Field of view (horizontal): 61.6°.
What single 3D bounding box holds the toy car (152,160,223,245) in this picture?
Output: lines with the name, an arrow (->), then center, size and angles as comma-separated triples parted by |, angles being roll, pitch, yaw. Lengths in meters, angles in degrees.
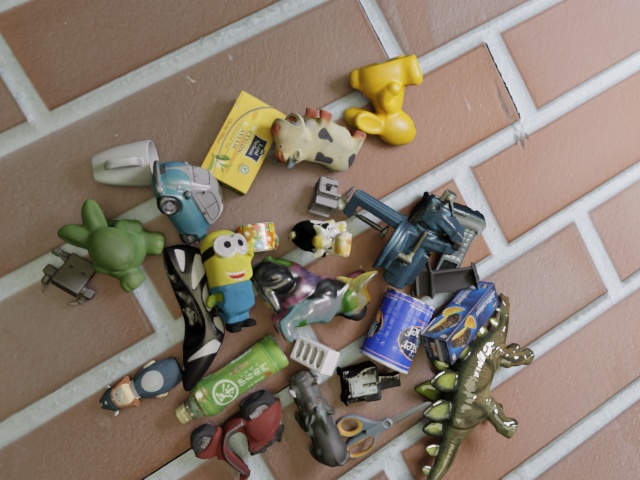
toy car -> -0.223, -0.072, 0.944 | 0.103, 0.109, 0.161 | -21, 132, 2

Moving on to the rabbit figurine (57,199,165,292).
rabbit figurine -> -0.347, 0.003, 0.909 | 0.159, 0.170, 0.121 | 41, 81, -11

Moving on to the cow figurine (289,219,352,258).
cow figurine -> -0.002, -0.005, 0.993 | 0.098, 0.167, 0.068 | 4, 94, -15

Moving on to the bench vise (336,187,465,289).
bench vise -> 0.145, -0.029, 1.023 | 0.241, 0.129, 0.223 | 32, 125, 6

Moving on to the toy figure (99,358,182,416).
toy figure -> -0.327, 0.265, 0.975 | 0.154, 0.057, 0.064 | -24, 57, -11

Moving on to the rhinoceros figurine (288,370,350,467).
rhinoceros figurine -> -0.007, 0.340, 1.020 | 0.073, 0.112, 0.190 | -23, 91, -9

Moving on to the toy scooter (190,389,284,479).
toy scooter -> -0.138, 0.376, 1.009 | 0.184, 0.075, 0.135 | -30, 96, -9

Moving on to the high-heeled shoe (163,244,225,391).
high-heeled shoe -> -0.247, 0.134, 0.967 | 0.145, 0.086, 0.248 | 27, 66, -31

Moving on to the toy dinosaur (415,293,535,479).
toy dinosaur -> 0.301, 0.322, 1.103 | 0.198, 0.105, 0.471 | 22, 76, -5

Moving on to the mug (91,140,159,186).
mug -> -0.347, -0.128, 0.947 | 0.107, 0.109, 0.080 | -9, 100, -1

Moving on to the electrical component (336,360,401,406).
electrical component -> 0.097, 0.282, 1.078 | 0.119, 0.048, 0.074 | -11, 93, -14

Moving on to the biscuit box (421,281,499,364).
biscuit box -> 0.283, 0.158, 1.071 | 0.203, 0.059, 0.062 | -38, 119, -36

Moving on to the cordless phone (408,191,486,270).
cordless phone -> 0.240, 0.005, 1.104 | 0.146, 0.089, 0.184 | 18, 105, -13

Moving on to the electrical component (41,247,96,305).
electrical component -> -0.444, 0.069, 0.954 | 0.102, 0.045, 0.078 | 29, 55, -14

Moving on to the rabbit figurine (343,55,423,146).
rabbit figurine -> 0.133, -0.262, 1.057 | 0.162, 0.122, 0.173 | -24, 114, -9

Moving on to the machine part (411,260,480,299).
machine part -> 0.253, 0.078, 1.090 | 0.139, 0.039, 0.084 | -5, 114, 3

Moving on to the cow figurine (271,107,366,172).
cow figurine -> -0.013, -0.179, 1.008 | 0.194, 0.086, 0.127 | 18, 91, -43

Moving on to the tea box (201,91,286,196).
tea box -> -0.146, -0.178, 1.010 | 0.098, 0.068, 0.169 | 26, 83, -12

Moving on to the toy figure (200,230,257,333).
toy figure -> -0.165, 0.071, 0.953 | 0.089, 0.082, 0.180 | -9, 91, 24

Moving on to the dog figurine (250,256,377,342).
dog figurine -> -0.003, 0.089, 1.028 | 0.219, 0.108, 0.191 | -27, 93, -16
